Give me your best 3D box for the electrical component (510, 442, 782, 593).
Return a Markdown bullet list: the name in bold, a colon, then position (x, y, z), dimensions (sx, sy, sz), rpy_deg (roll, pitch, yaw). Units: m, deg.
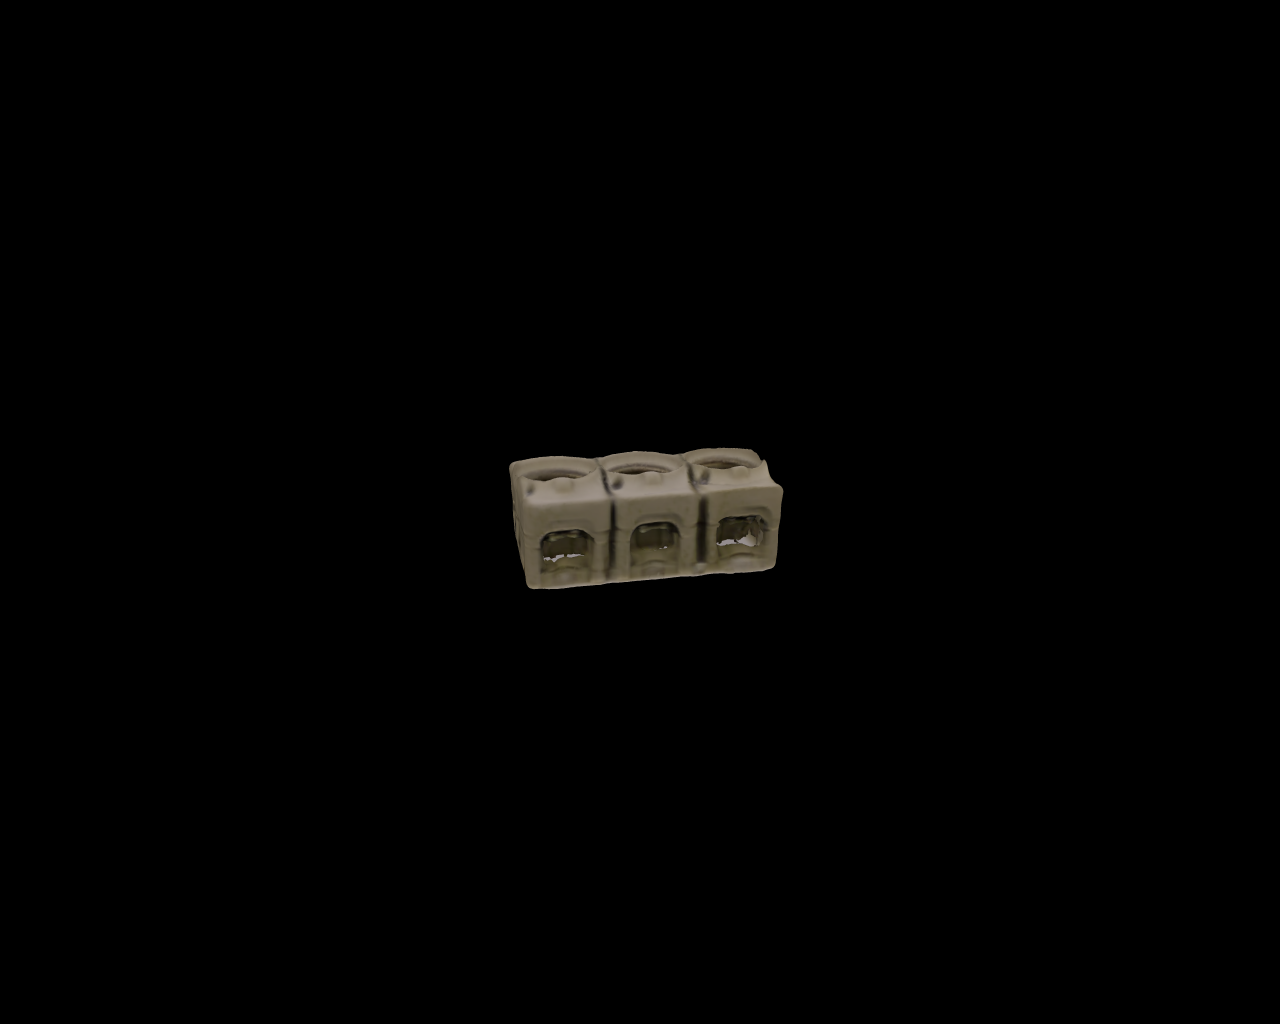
- **electrical component**: position (0.001, -0.003, 0.650), dimensions (0.150, 0.061, 0.089), rpy_deg (-4, 20, -12)
